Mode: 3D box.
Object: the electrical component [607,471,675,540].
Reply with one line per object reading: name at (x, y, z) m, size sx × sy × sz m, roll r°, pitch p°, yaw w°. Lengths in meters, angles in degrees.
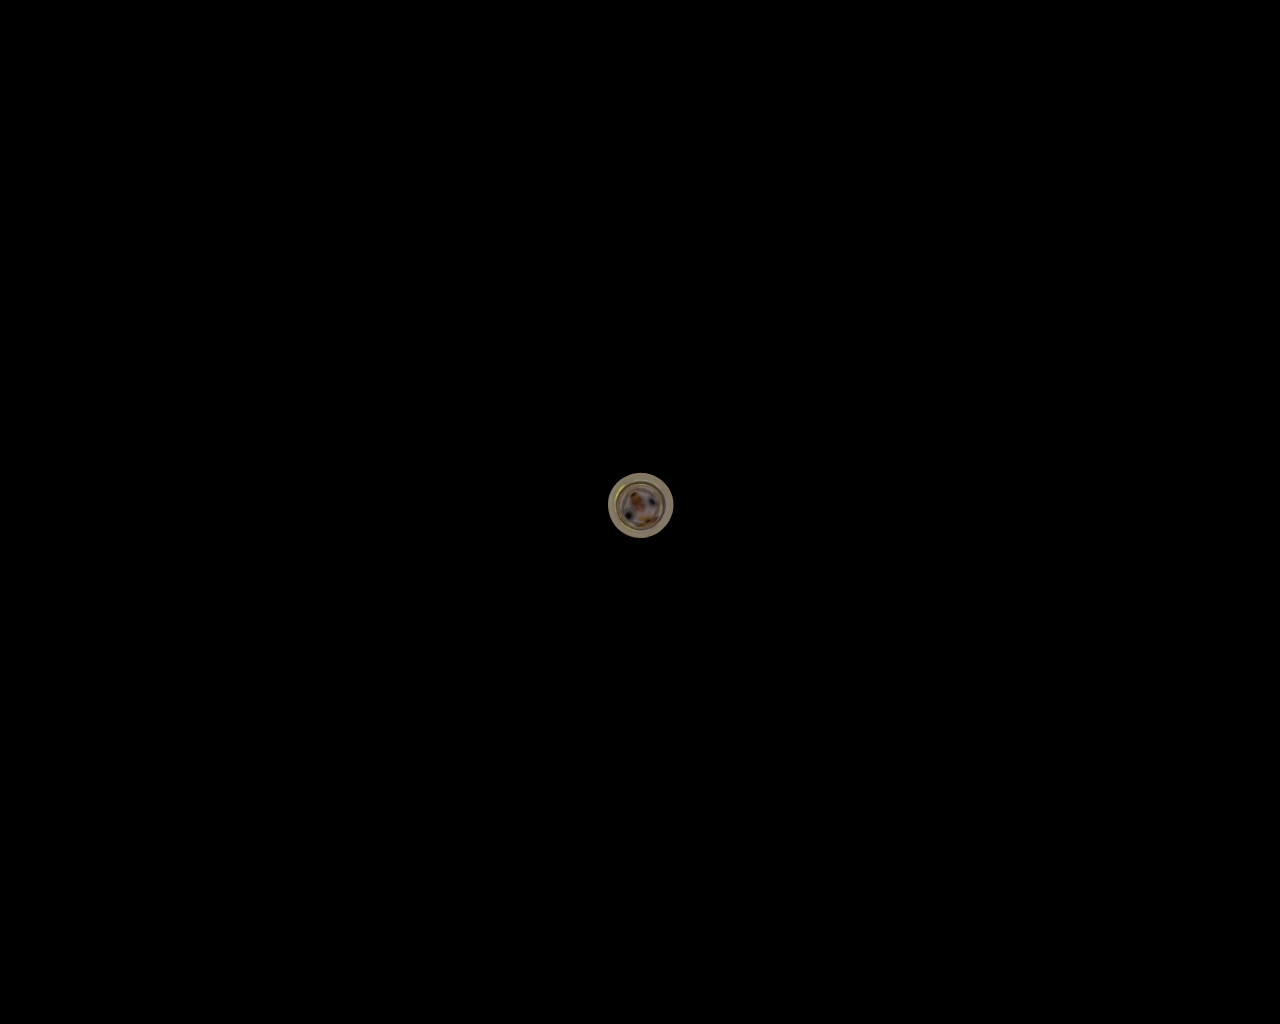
electrical component at (0.001, -0.003, 0.650) m, size 0.040 × 0.040 × 0.046 m, roll 0°, pitch -4°, yaw 0°
